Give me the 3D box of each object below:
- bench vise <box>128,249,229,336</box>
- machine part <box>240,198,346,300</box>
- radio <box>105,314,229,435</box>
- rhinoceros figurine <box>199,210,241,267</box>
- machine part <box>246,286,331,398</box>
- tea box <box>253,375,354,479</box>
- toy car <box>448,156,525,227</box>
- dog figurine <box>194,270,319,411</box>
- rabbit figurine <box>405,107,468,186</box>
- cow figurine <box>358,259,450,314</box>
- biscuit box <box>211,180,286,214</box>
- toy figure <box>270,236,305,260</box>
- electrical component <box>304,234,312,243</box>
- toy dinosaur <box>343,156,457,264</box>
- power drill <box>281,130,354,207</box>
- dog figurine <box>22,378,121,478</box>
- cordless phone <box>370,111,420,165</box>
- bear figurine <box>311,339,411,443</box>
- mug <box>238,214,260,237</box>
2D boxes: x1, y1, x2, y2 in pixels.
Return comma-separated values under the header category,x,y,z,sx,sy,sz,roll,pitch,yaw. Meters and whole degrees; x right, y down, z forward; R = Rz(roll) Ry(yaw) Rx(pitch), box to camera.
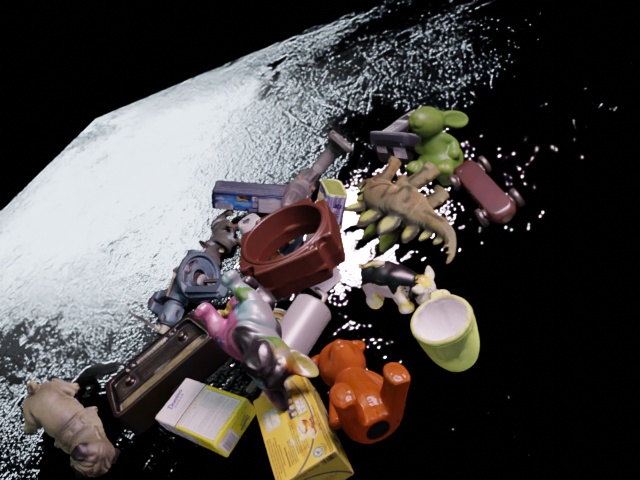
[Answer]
category,x,y,z,sx,sy,sz,roll,pitch,yaw
bench vise,-0.282,0.114,1.206,0.241,0.128,0.224,-7,41,38
machine part,-0.058,0.013,1.079,0.201,0.087,0.201,-21,33,9
radio,-0.304,0.257,1.063,0.229,0.073,0.131,-40,34,-16
rhinoceros figurine,-0.260,-0.003,1.387,0.112,0.073,0.190,-20,33,13
machine part,-0.051,0.182,0.966,0.079,0.079,0.243,2,43,40
tea box,-0.029,0.292,0.805,0.098,0.068,0.170,-31,33,0
toy car,0.329,-0.098,1.077,0.089,0.053,0.202,-35,35,10
dog figurine,-0.092,0.164,0.866,0.108,0.191,0.219,-45,67,2
rabbit figurine,0.263,-0.227,1.195,0.159,0.170,0.121,-44,36,-20
cow figurine,0.147,0.075,0.941,0.168,0.098,0.068,3,38,41
biscuit box,-0.180,-0.112,1.410,0.203,0.059,0.063,5,39,2
toy figure,-0.092,0.024,1.228,0.058,0.064,0.154,31,73,17
electrical component,-0.003,-0.004,1.234,0.063,0.021,0.094,-17,34,19
toy dinosaur,0.171,-0.065,1.117,0.198,0.105,0.472,-43,25,-7
power drill,-0.007,-0.168,1.331,0.207,0.086,0.232,-54,3,17
dog figurine,-0.464,0.342,0.991,0.191,0.172,0.121,6,57,52
cordless phone,0.233,-0.277,1.375,0.184,0.088,0.147,-41,34,-25
bear figurine,0.050,0.203,0.818,0.120,0.131,0.196,-16,36,-10
mug,-0.137,-0.013,1.274,0.109,0.107,0.081,-33,34,-1
